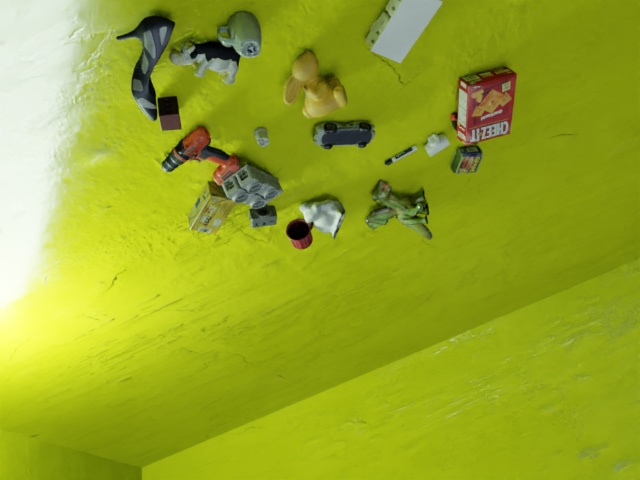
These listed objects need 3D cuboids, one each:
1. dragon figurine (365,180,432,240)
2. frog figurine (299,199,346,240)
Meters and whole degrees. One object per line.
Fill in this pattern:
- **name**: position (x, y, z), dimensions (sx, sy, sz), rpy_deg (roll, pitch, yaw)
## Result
- **dragon figurine**: position (0.295, -0.090, 1.973), dimensions (0.242, 0.125, 0.401), rpy_deg (-8, 143, 14)
- **frog figurine**: position (0.006, -0.092, 1.833), dimensions (0.159, 0.125, 0.134), rpy_deg (24, 145, 3)
